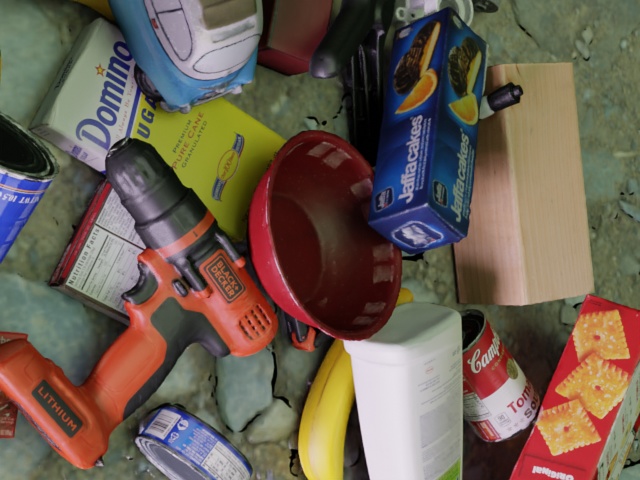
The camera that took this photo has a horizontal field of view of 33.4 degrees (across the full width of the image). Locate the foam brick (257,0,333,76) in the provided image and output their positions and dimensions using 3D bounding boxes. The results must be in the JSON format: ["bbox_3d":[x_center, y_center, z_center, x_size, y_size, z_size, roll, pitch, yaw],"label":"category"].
[{"bbox_3d":[-0.027,-0.179,0.857,0.051,0.053,0.078,15,82,-31],"label":"foam brick"}]

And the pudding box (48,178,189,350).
[{"bbox_3d":[-0.131,0.018,0.794,0.113,0.039,0.090,31,76,-25],"label":"pudding box"}]

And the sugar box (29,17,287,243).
[{"bbox_3d":[-0.117,-0.078,0.801,0.176,0.048,0.093,32,72,-29],"label":"sugar box"}]

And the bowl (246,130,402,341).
[{"bbox_3d":[-0.005,0.001,0.808,0.161,0.055,0.162,22,61,-47],"label":"bowl"}]

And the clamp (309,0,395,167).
[{"bbox_3d":[0.038,-0.175,0.885,0.164,0.036,0.210,65,33,-59],"label":"clamp"}]

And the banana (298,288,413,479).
[{"bbox_3d":[0.024,0.123,0.891,0.069,0.037,0.198,31,73,-45],"label":"banana"}]

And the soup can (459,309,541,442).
[{"bbox_3d":[0.142,0.121,0.944,0.068,0.069,0.102,-46,112,-25],"label":"soup can"}]

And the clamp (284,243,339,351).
[{"bbox_3d":[0.007,0.005,0.882,0.120,0.039,0.171,32,73,-10],"label":"clamp"}]

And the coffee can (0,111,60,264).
[{"bbox_3d":[-0.240,-0.011,0.655,0.102,0.103,0.140,28,104,-28],"label":"coffee can"}]

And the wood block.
[{"bbox_3d":[0.174,-0.049,0.957,0.090,0.090,0.206,-7,92,-32],"label":"wood block"}]

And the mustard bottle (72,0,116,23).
[{"bbox_3d":[-0.142,-0.207,0.782,0.191,0.058,0.096,12,84,-32],"label":"mustard bottle"}]

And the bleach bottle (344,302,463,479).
[{"bbox_3d":[0.077,0.184,0.884,0.102,0.068,0.251,-22,114,-44],"label":"bleach bottle"}]

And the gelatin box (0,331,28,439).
[{"bbox_3d":[-0.248,0.095,0.722,0.089,0.030,0.073,10,83,-32],"label":"gelatin box"}]

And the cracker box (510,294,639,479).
[{"bbox_3d":[0.234,0.180,0.958,0.213,0.072,0.164,-62,153,-18],"label":"cracker box"}]

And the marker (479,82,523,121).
[{"bbox_3d":[0.119,-0.103,0.908,0.020,0.121,0.020,30,48,-41],"label":"marker"}]

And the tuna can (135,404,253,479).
[{"bbox_3d":[-0.092,0.160,0.785,0.086,0.086,0.033,48,64,-22],"label":"tuna can"}]

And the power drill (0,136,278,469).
[{"bbox_3d":[-0.137,0.048,0.734,0.187,0.057,0.184,-42,111,-20],"label":"power drill"}]
